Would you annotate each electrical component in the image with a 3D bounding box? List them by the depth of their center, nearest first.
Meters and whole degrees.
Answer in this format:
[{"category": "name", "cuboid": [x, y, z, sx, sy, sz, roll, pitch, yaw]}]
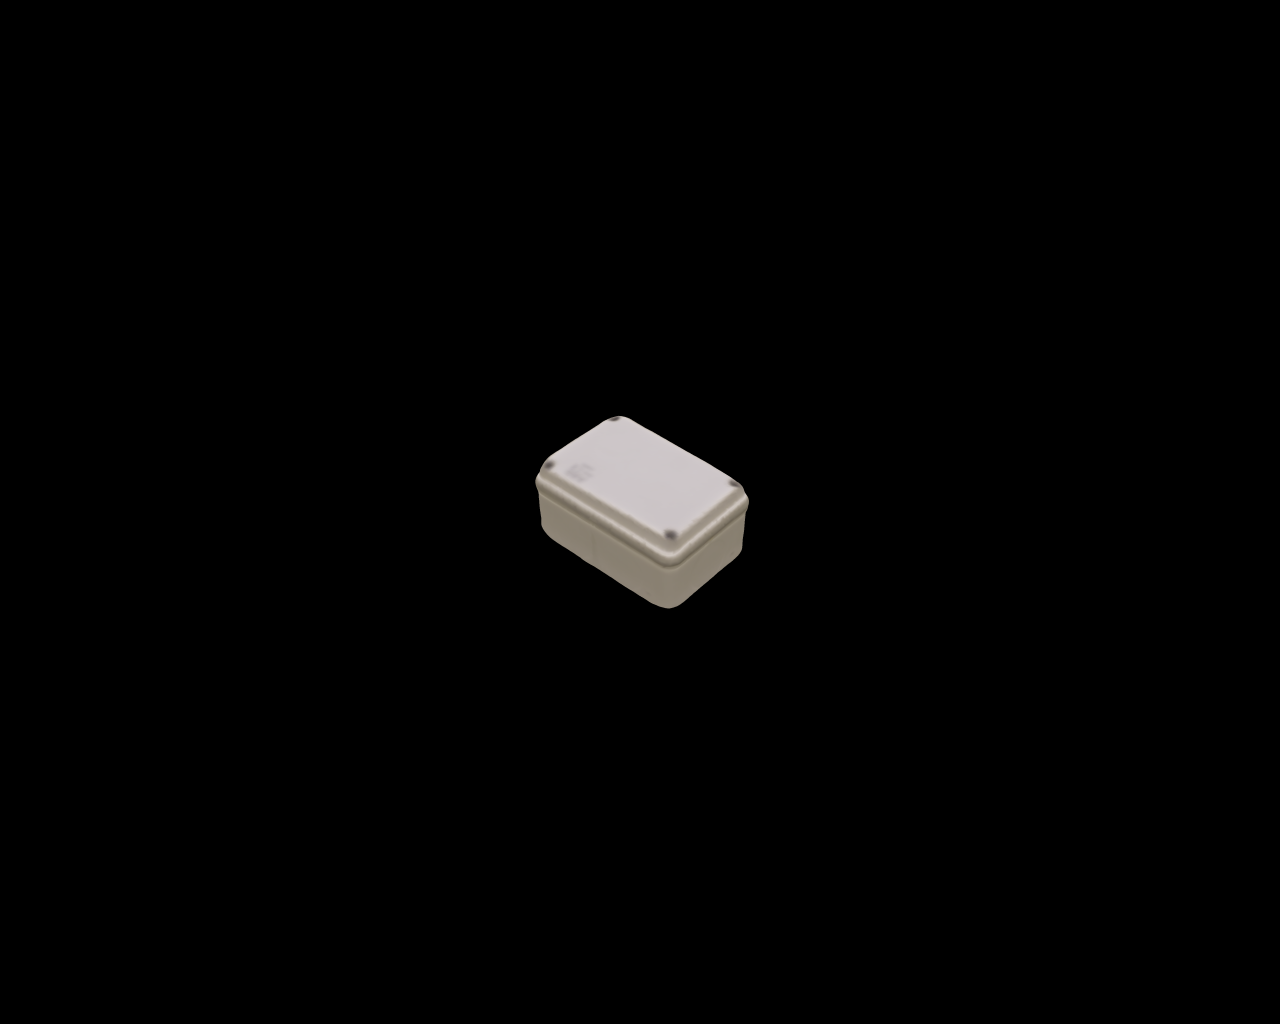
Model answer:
[{"category": "electrical component", "cuboid": [0.001, -0.003, 0.650, 0.113, 0.057, 0.078, 31, 51, 30]}]
